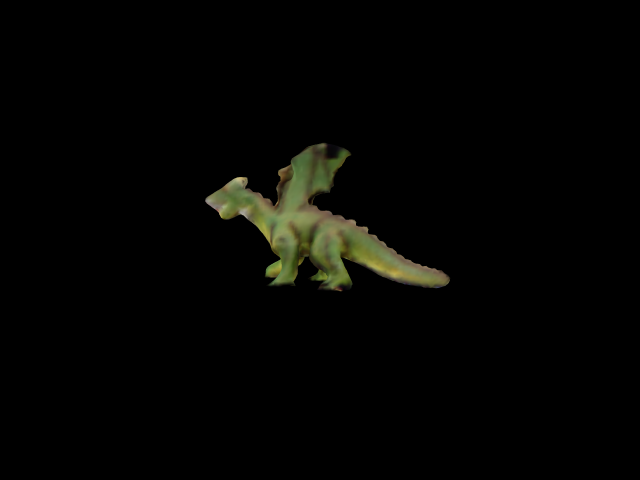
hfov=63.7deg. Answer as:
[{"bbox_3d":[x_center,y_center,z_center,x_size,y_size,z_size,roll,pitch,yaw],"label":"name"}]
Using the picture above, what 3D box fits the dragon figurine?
[{"bbox_3d":[0.003,-0.043,0.850,0.410,0.243,0.122,0,-3,15],"label":"dragon figurine"}]
